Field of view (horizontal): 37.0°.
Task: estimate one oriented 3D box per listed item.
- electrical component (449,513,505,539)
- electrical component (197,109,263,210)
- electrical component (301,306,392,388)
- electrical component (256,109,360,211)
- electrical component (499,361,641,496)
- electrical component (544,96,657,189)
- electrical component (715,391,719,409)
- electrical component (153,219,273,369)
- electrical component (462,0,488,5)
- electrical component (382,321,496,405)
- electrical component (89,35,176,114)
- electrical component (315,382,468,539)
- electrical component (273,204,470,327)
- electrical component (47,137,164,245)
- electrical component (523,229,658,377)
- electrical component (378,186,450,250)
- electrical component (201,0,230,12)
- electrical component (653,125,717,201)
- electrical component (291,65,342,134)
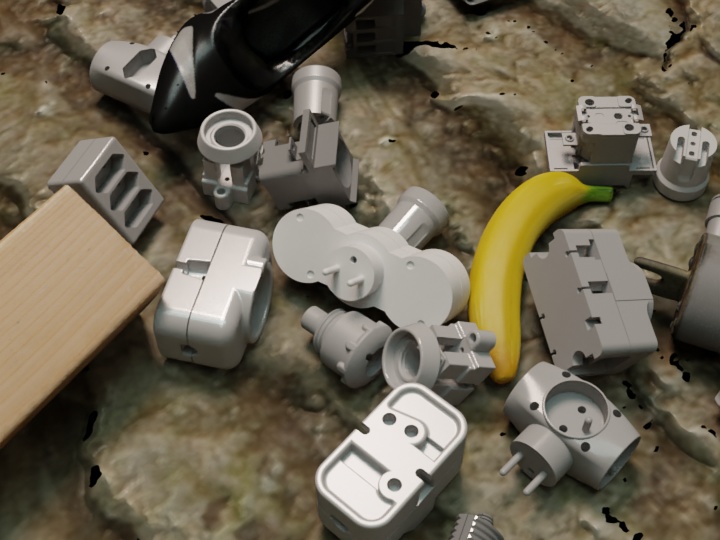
[{"bbox_3d":[0.061,0.179,0.626,0.043,0.043,0.081,17,56,12],"label":"electrical component"},{"bbox_3d":[-0.096,-0.087,0.811,0.048,0.055,0.066,13,55,10],"label":"electrical component"},{"bbox_3d":[-0.012,0.046,0.723,0.062,0.048,0.048,32,60,29],"label":"electrical component"},{"bbox_3d":[-0.038,-0.074,0.790,0.064,0.081,0.042,-9,52,17],"label":"electrical component"},{"bbox_3d":[0.121,0.108,0.675,0.077,0.044,0.079,39,63,25],"label":"electrical component"},{"bbox_3d":[0.183,-0.097,0.811,0.081,0.063,0.042,-1,53,0],"label":"electrical component"},{"bbox_3d":[0.261,0.094,0.685,0.043,0.043,0.062,-23,58,-15],"label":"electrical component"},{"bbox_3d":[-0.096,0.017,0.737,0.059,0.053,0.095,11,55,8],"label":"electrical component"},{"bbox_3d":[0.104,-0.295,0.920,0.078,0.113,0.057,-21,38,-14],"label":"electrical component"},{"bbox_3d":[0.048,0.060,0.697,0.055,0.066,0.048,7,47,-36],"label":"electrical component"},{"bbox_3d":[-0.165,-0.163,0.874,0.077,0.043,0.079,25,58,17],"label":"electrical component"},{"bbox_3d":[0.019,0.124,0.656,0.054,0.059,0.095,35,62,23],"label":"electrical component"},{"bbox_3d":[0.000,0.000,0.728,0.138,0.052,0.074,24,18,20],"label":"electrical component"},{"bbox_3d":[-0.198,-0.056,0.789,0.077,0.065,0.047,0,48,37],"label":"electrical component"},{"bbox_3d":[0.156,0.021,0.718,0.056,0.050,0.089,-1,65,-29],"label":"electrical component"},{"bbox_3d":[0.036,-0.031,0.781,0.040,0.040,0.046,33,66,22],"label":"electrical component"},{"bbox_3d":[-0.103,-0.222,0.915,0.066,0.048,0.055,-32,67,-20],"label":"electrical component"},{"bbox_3d":[0.246,-0.081,0.809,0.040,0.046,0.040,0,54,0],"label":"electrical component"},{"bbox_3d":[-0.035,-0.133,0.854,0.040,0.040,0.046,1,60,1],"label":"electrical component"}]
